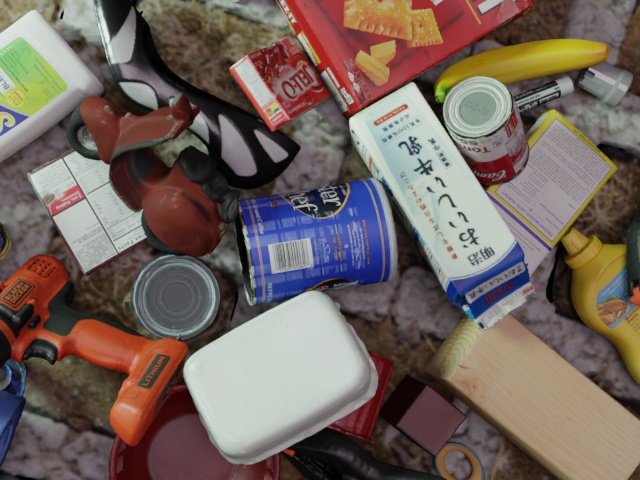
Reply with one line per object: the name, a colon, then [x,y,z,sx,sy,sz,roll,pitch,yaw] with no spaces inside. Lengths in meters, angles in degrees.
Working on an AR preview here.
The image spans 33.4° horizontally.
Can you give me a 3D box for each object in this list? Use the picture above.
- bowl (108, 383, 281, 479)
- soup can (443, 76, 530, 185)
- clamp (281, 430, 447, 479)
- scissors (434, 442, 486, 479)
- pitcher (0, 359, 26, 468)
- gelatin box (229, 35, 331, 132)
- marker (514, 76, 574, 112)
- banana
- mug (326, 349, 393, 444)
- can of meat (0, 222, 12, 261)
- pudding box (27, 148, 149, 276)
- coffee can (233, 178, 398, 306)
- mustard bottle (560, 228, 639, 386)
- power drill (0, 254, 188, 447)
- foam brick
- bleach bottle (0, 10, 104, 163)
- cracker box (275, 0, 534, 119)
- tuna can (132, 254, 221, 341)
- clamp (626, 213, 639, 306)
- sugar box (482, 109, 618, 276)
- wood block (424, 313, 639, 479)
bowl: [-0.121,0.214,1.024,0.162,0.055,0.162,0,89,-10]
soup can: [0.161,-0.105,1.030,0.069,0.102,0.068,-8,65,17]
clamp: [0.038,0.237,1.045,0.171,0.120,0.039,24,44,10]
scissors: [0.183,0.272,1.095,0.201,0.016,0.096,19,86,-9]
pitcher: [-0.392,0.144,0.952,0.242,0.149,0.145,27,102,-5]
gelatin box: [-0.036,-0.153,1.031,0.030,0.089,0.073,-31,94,36]
marker: [0.205,-0.141,1.102,0.121,0.020,0.020,-22,93,-9]
banana: [0.192,-0.170,1.078,0.197,0.070,0.037,-18,125,-14]
mug: [0.011,0.139,1.031,0.117,0.093,0.081,21,81,-10]
can of meat: [-0.346,-0.007,0.966,0.102,0.084,0.057,-29,51,-9]
pudding box: [-0.214,-0.035,1.020,0.090,0.039,0.113,-30,97,-11]
coffee can: [-0.007,0.001,1.022,0.140,0.103,0.103,-10,91,-10]
mustard bottle: [0.316,0.062,1.099,0.096,0.058,0.191,-44,96,-9]
power drill: [-0.227,0.107,0.946,0.187,0.057,0.184,27,43,4]
foam brick: [0.099,0.172,1.052,0.051,0.078,0.053,39,84,-8]
bleach bottle: [-0.328,-0.098,0.991,0.250,0.068,0.102,-41,96,-5]
cracker box: [0.078,-0.245,1.055,0.213,0.072,0.164,-32,95,-9]
tuna can: [-0.139,0.055,1.034,0.086,0.034,0.086,0,89,-9]
clamp: [0.378,-0.008,1.094,0.164,0.036,0.209,35,62,-9]
sugar box: [0.212,-0.037,1.089,0.093,0.048,0.176,41,86,-4]
wood block: [0.218,0.162,1.065,0.206,0.090,0.091,38,83,-7]
